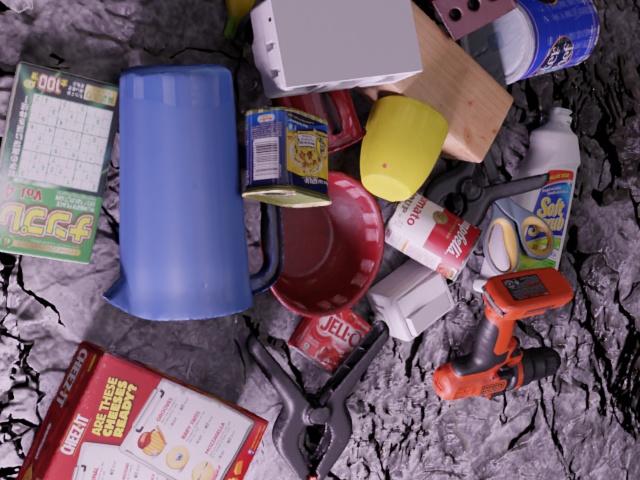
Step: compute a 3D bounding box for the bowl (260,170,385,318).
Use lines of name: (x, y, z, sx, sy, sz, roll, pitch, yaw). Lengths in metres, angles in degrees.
bowl: (-0.008, 0.001, 1.173, 0.161, 0.055, 0.162, -7, 102, -33)

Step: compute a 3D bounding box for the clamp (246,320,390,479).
clamp: (-0.016, 0.184, 1.195, 0.164, 0.036, 0.210, 3, 110, -20)

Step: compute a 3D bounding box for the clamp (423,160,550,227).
clamp: (0.189, -0.058, 1.277, 0.120, 0.039, 0.171, 37, 92, 5)

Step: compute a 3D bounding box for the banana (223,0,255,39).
banana: (-0.117, -0.296, 1.058, 0.069, 0.037, 0.197, -48, 121, -20)

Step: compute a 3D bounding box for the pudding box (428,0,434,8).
pudding box: (0.185, -0.312, 1.227, 0.113, 0.090, 0.039, -39, 116, -21)

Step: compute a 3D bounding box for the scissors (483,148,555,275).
scissors: (0.236, -0.056, 1.304, 0.096, 0.016, 0.202, 0, 84, -4)

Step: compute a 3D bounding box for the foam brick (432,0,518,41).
foam brick: (0.165, -0.260, 1.148, 0.078, 0.051, 0.053, -27, 111, 18)

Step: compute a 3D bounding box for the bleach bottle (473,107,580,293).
bleach bottle: (0.271, -0.046, 1.351, 0.102, 0.068, 0.251, 15, 87, -34)

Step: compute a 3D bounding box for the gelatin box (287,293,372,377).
gelatin box: (0.015, 0.111, 1.224, 0.089, 0.030, 0.073, 41, 75, -33)

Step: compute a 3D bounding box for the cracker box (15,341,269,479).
cracker box: (-0.179, 0.218, 1.089, 0.213, 0.072, 0.164, 29, 81, -33)

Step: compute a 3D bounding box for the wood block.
wood block: (0.110, -0.182, 1.199, 0.205, 0.091, 0.090, 35, 78, -33)

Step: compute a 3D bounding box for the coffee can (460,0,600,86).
coffee can: (0.248, -0.244, 1.260, 0.140, 0.103, 0.103, -20, 109, -41)

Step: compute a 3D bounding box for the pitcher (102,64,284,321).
pitcher: (-0.126, -0.048, 1.045, 0.149, 0.145, 0.243, -22, 112, -70)

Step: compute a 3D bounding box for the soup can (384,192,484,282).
soup can: (0.127, -0.007, 1.225, 0.102, 0.068, 0.068, 31, 78, 6)

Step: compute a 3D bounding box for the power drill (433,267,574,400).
power drill: (0.242, 0.119, 1.310, 0.184, 0.057, 0.188, -9, 136, -25)

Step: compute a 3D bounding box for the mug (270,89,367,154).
mug: (-0.001, -0.136, 1.120, 0.093, 0.117, 0.081, -24, 106, -19)

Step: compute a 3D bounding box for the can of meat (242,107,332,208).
can of meat: (-0.031, -0.080, 1.039, 0.101, 0.058, 0.084, 10, 77, -60)
